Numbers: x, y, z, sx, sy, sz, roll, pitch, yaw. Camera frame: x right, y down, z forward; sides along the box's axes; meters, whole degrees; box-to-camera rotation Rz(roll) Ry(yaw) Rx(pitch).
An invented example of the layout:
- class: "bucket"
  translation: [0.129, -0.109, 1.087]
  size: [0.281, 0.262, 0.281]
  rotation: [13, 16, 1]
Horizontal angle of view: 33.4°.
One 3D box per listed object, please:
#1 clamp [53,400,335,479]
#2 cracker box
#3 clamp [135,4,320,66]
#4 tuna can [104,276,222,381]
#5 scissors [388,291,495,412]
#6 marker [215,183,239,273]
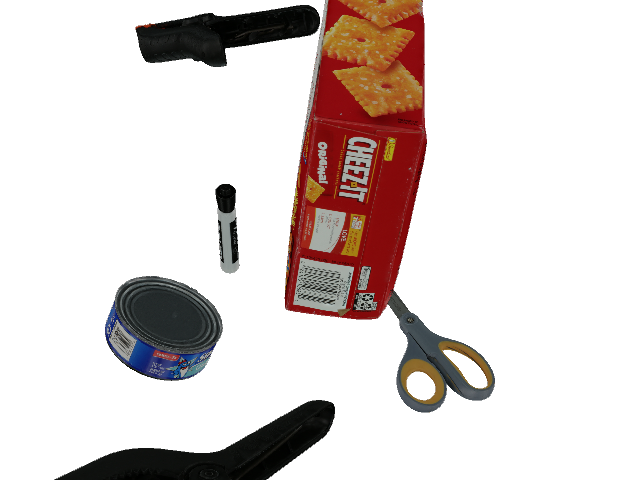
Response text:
- class: "clamp"
  translation: [-0.058, 0.136, 0.578]
  size: [0.209, 0.036, 0.165]
  rotation: [0, 19, -14]
- class: "cracker box"
  translation: [0.027, -0.080, 0.706]
  size: [0.072, 0.164, 0.213]
  rotation: [8, 45, -1]
- class: "clamp"
  translation: [-0.086, -0.171, 0.885]
  size: [0.120, 0.039, 0.172]
  rotation: [-18, 22, -35]
- class: "tuna can"
  translation: [-0.121, 0.067, 0.819]
  size: [0.086, 0.034, 0.086]
  rotation: [19, 30, -12]
- class: "scissors"
  translation: [0.075, 0.092, 1.006]
  size: [0.096, 0.016, 0.202]
  rotation: [-31, 50, -28]
- class: "marker"
  translation: [-0.088, -0.011, 1.015]
  size: [0.020, 0.020, 0.121]
  rotation: [0, -38, -3]
